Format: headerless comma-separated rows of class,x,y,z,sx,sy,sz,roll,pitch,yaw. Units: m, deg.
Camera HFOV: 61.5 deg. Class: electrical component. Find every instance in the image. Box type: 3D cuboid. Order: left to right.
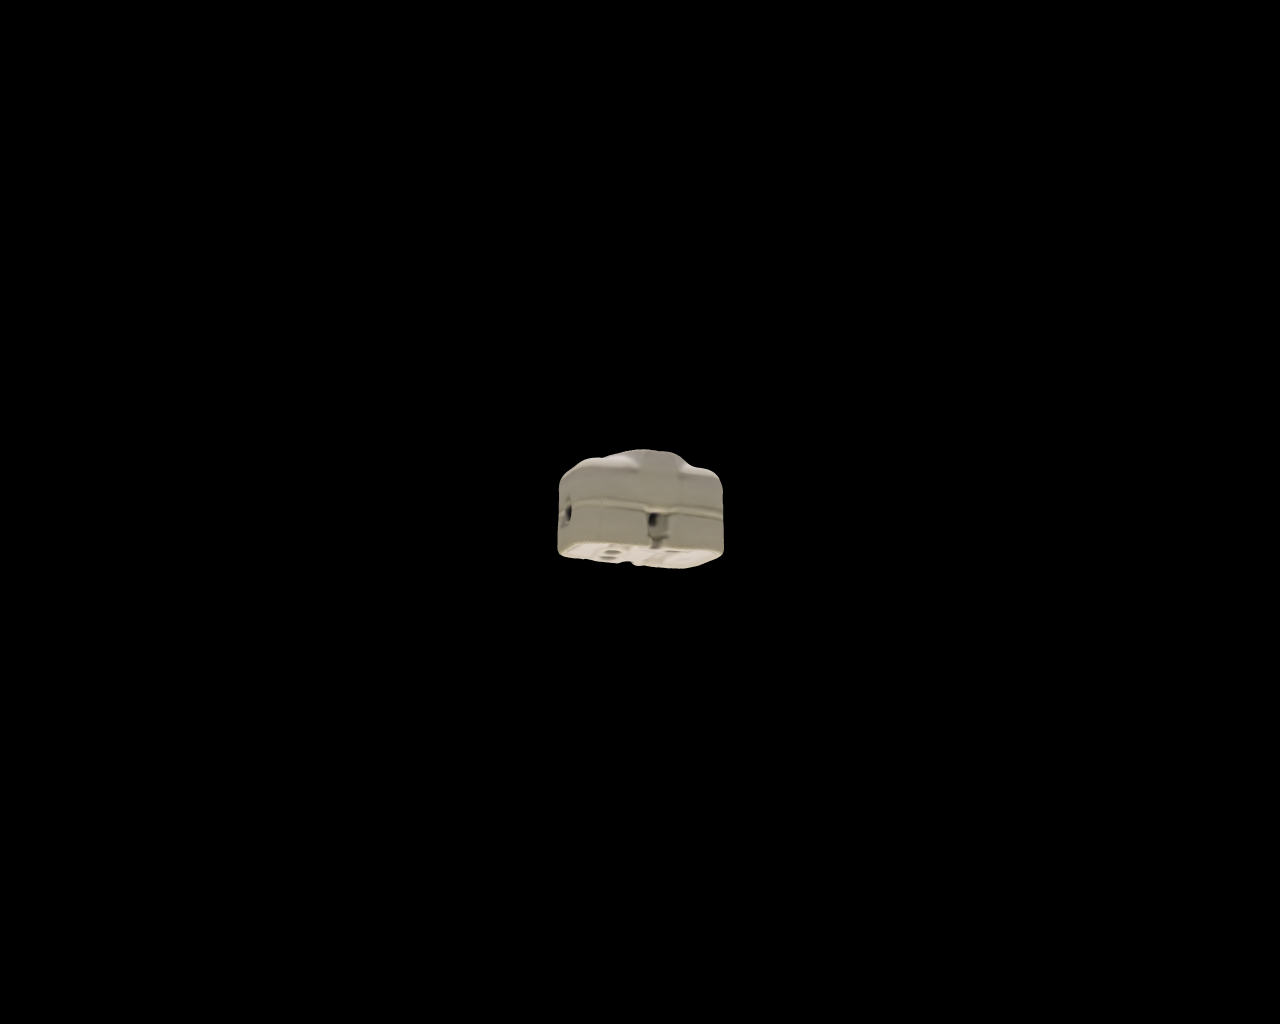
electrical component,0.001,-0.003,0.650,0.095,0.059,0.053,6,-15,-22
